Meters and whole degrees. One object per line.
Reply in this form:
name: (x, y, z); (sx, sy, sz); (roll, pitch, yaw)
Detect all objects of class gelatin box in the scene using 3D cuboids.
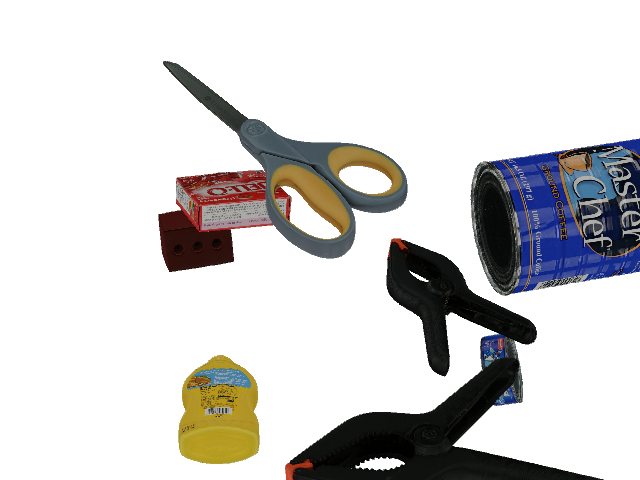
gelatin box: (-0.080, -0.038, 0.975); (0.089, 0.030, 0.073); (-7, 25, -22)

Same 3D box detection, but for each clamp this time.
clamp: (0.078, 0.142, 0.745); (0.210, 0.036, 0.164); (-6, 28, -6)
clamp: (0.127, 0.058, 1.038); (0.120, 0.039, 0.171); (-4, 43, -27)

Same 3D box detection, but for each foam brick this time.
foam brick: (-0.143, -0.003, 1.223); (0.078, 0.053, 0.051); (-10, 28, -10)

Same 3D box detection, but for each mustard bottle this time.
mustard bottle: (-0.127, 0.201, 1.343); (0.096, 0.058, 0.191); (-3, 26, -3)

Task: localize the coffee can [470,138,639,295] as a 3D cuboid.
coffee can: (0.197, -0.019, 0.807); (0.140, 0.103, 0.103); (-9, 1, -8)

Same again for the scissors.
scissors: (-0.020, -0.066, 0.669); (0.096, 0.016, 0.202); (-18, 50, -19)

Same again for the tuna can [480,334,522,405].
tuna can: (0.217, 0.154, 1.280); (0.034, 0.086, 0.086); (-11, -3, 17)
